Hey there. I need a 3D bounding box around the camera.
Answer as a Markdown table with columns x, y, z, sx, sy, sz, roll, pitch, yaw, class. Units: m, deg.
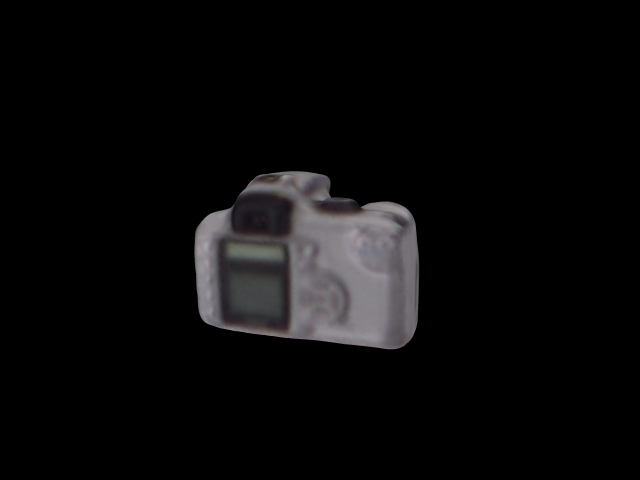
| x | y | z | sx | sy | sz | roll | pitch | yaw | class |
| --- | --- | --- | --- | --- | --- | --- | --- | --- | --- |
| 0.004 | 0.001 | 0.400 | 0.142 | 0.101 | 0.137 | 4 | 12 | 19 | camera |
